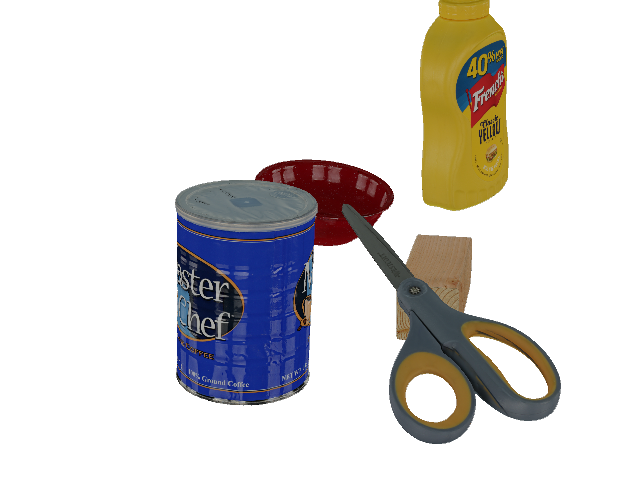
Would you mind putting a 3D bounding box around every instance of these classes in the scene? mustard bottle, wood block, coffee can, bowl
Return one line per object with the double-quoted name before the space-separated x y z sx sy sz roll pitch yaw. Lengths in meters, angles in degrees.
"mustard bottle" 0.121 -0.128 0.897 0.058 0.192 0.096 17 33 38
"wood block" 0.176 0.070 1.622 0.091 0.090 0.206 4 22 12
"coffee can" -0.056 0.036 0.792 0.103 0.140 0.103 2 20 -1
"bowl" 0.001 -0.038 1.233 0.162 0.055 0.162 6 27 -3

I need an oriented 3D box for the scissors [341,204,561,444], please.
"scissors" 0.044 0.045 0.599 0.096 0.016 0.202 -31 46 -26
